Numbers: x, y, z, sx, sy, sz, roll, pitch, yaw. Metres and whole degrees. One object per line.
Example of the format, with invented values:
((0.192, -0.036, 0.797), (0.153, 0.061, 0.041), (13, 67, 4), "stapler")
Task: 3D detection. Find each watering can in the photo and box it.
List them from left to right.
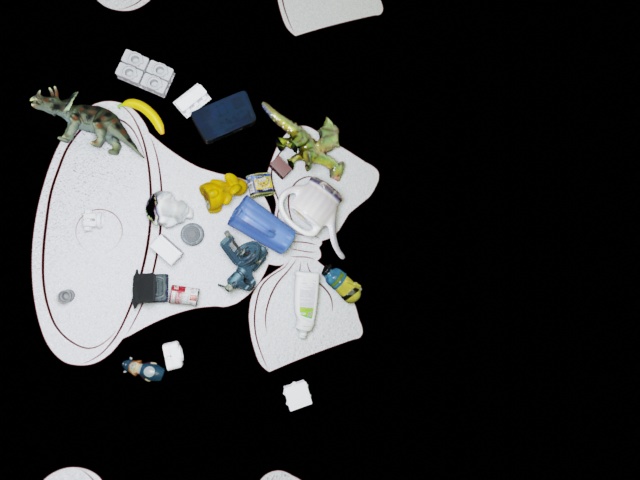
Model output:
((0.006, -0.100, 1.996), (0.347, 0.103, 0.226), (38, 80, -5), "watering can")

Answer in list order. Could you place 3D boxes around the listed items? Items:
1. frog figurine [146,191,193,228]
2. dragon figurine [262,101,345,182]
((-0.558, -0.115, 1.917), (0.160, 0.121, 0.138), (-5, 78, -46), "frog figurine")
((-0.037, -0.404, 2.032), (0.245, 0.121, 0.409), (-30, 94, -27), "dragon figurine")
